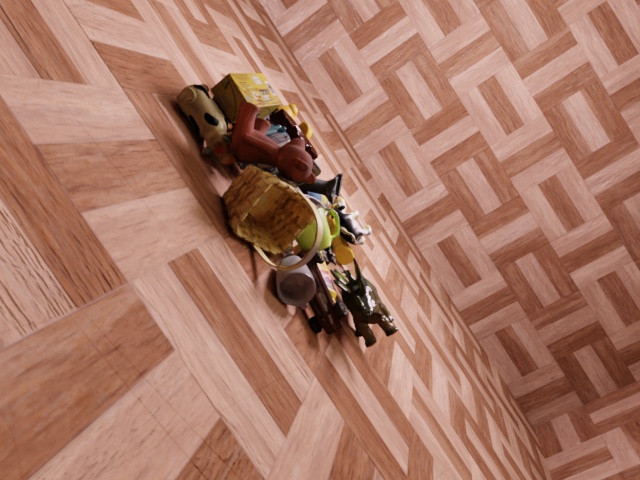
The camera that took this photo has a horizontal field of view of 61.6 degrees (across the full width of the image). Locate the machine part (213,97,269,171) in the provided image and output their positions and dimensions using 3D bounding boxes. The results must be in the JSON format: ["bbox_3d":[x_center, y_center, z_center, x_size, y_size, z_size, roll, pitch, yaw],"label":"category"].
[{"bbox_3d":[-0.194,-0.289,1.416,0.200,0.087,0.201,35,29,-55],"label":"machine part"}]

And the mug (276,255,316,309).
[{"bbox_3d":[-0.050,0.088,1.155,0.107,0.081,0.109,-107,171,-59],"label":"mug"}]

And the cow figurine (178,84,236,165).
[{"bbox_3d":[-0.247,-0.258,1.206,0.194,0.085,0.127,58,10,-7],"label":"cow figurine"}]

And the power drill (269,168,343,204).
[{"bbox_3d":[-0.044,-0.167,1.478,0.207,0.085,0.232,18,20,5],"label":"power drill"}]

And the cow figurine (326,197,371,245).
[{"bbox_3d":[0.073,-0.058,1.623,0.098,0.068,0.167,-10,56,-51],"label":"cow figurine"}]

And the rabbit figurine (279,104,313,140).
[{"bbox_3d":[-0.104,-0.329,1.692,0.122,0.162,0.173,5,71,-85],"label":"rabbit figurine"}]

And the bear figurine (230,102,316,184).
[{"bbox_3d":[-0.091,-0.202,1.157,0.196,0.132,0.120,16,-10,18],"label":"bear figurine"}]

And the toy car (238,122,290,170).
[{"bbox_3d":[-0.120,-0.218,1.291,0.161,0.103,0.109,-27,127,-47],"label":"toy car"}]

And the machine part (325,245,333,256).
[{"bbox_3d":[-0.003,-0.005,1.539,0.138,0.039,0.084,47,27,-39],"label":"machine part"}]

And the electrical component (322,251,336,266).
[{"bbox_3d":[0.004,0.037,1.462,0.102,0.045,0.078,39,26,-48],"label":"electrical component"}]

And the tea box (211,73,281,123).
[{"bbox_3d":[-0.175,-0.345,1.301,0.098,0.068,0.169,58,28,-1],"label":"tea box"}]

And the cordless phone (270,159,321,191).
[{"bbox_3d":[-0.058,-0.120,1.311,0.146,0.184,0.089,49,31,-31],"label":"cordless phone"}]

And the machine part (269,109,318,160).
[{"bbox_3d":[-0.074,-0.296,1.553,0.179,0.056,0.179,51,9,-12],"label":"machine part"}]

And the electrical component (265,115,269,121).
[{"bbox_3d":[-0.161,-0.343,1.421,0.063,0.021,0.094,47,19,-34],"label":"electrical component"}]

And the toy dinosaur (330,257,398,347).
[{"bbox_3d":[0.106,0.147,1.388,0.198,0.105,0.471,64,-3,-3],"label":"toy dinosaur"}]

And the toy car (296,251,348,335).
[{"bbox_3d":[-0.009,0.114,1.204,0.053,0.089,0.202,28,35,-61],"label":"toy car"}]

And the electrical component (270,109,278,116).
[{"bbox_3d":[-0.201,-0.393,1.537,0.134,0.115,0.058,46,18,-42],"label":"electrical component"}]

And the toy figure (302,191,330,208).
[{"bbox_3d":[-0.029,-0.125,1.611,0.180,0.082,0.089,14,47,-64],"label":"toy figure"}]
